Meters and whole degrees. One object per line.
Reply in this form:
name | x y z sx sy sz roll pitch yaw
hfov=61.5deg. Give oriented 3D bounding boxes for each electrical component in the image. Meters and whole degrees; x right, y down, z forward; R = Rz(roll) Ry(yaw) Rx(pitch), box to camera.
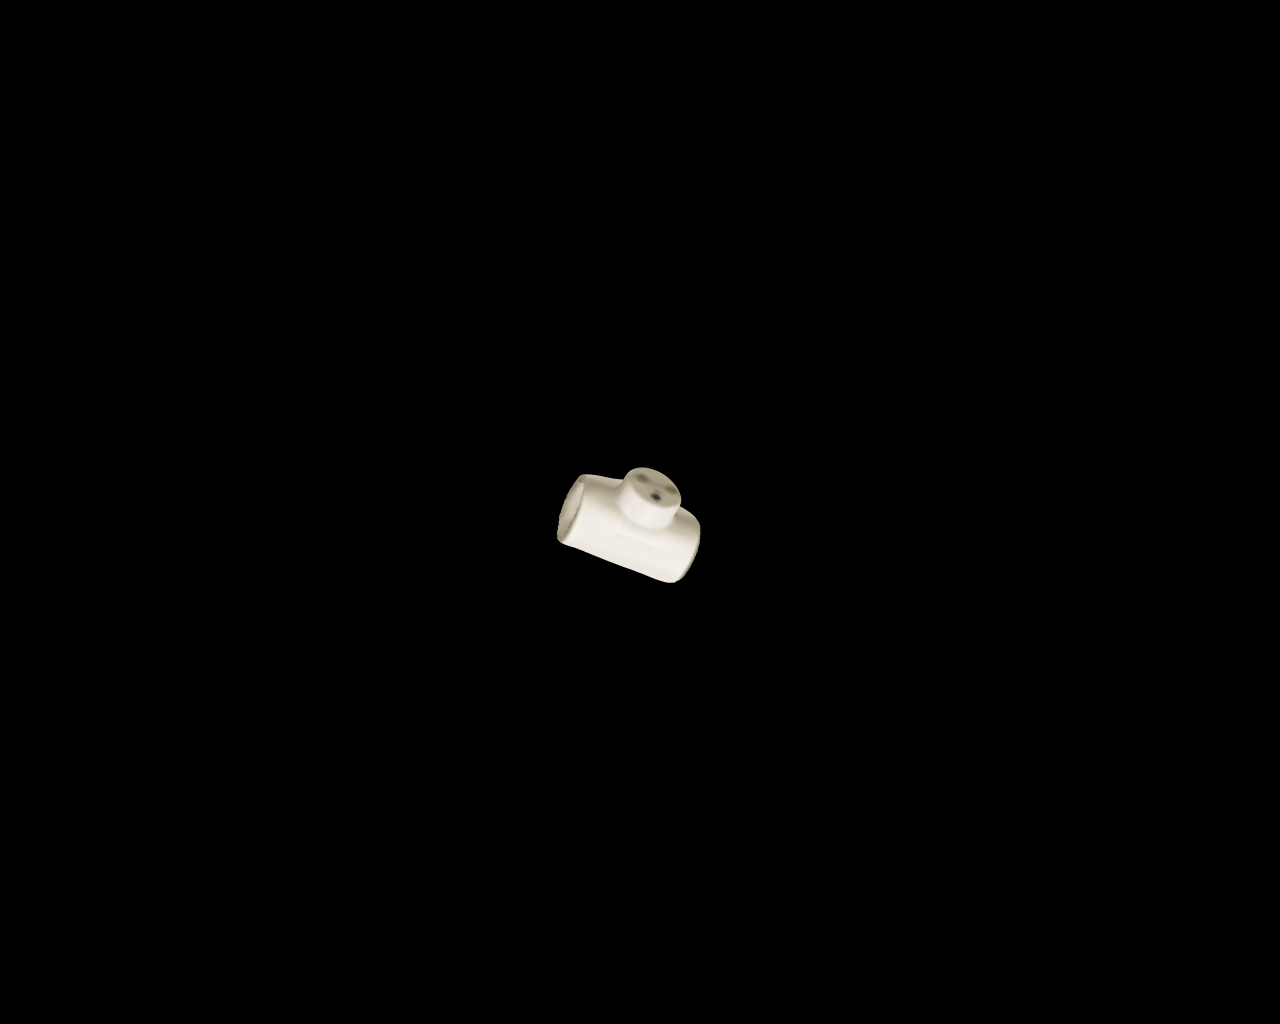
electrical component | 0.001 -0.003 0.650 0.077 0.079 0.043 21 35 -15
